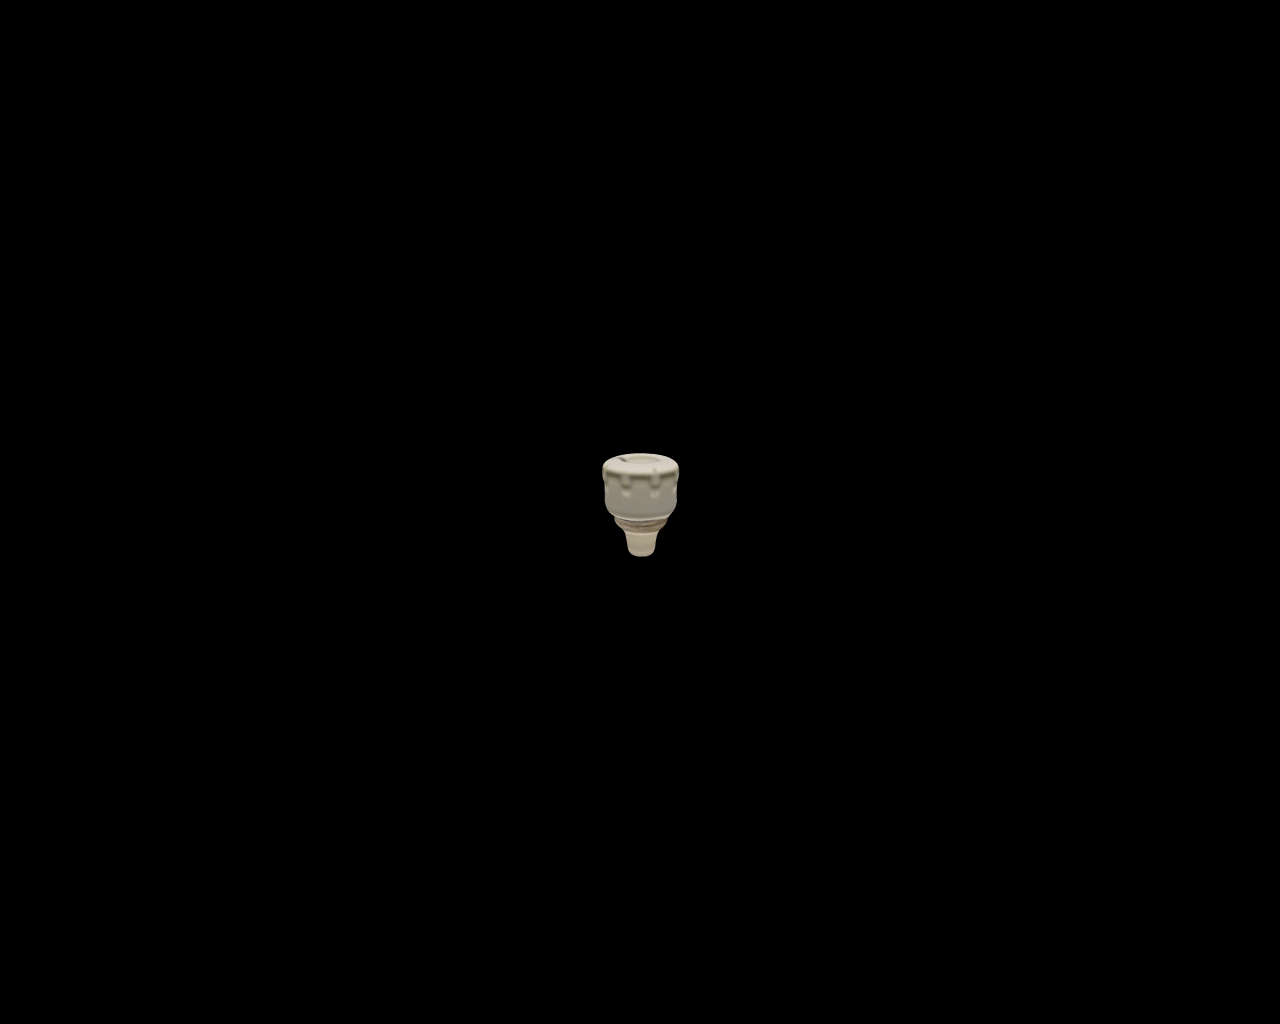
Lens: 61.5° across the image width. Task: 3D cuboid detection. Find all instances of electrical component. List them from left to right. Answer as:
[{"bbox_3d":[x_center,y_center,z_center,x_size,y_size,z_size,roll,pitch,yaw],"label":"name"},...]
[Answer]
[{"bbox_3d":[0.001,-0.003,0.650,0.048,0.062,0.048,0,15,0],"label":"electrical component"}]
